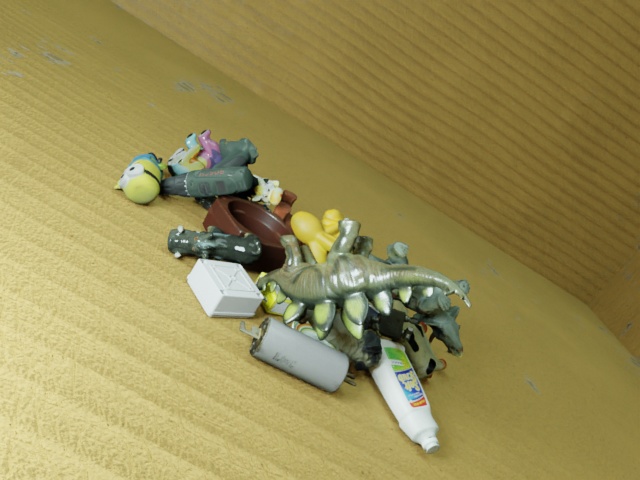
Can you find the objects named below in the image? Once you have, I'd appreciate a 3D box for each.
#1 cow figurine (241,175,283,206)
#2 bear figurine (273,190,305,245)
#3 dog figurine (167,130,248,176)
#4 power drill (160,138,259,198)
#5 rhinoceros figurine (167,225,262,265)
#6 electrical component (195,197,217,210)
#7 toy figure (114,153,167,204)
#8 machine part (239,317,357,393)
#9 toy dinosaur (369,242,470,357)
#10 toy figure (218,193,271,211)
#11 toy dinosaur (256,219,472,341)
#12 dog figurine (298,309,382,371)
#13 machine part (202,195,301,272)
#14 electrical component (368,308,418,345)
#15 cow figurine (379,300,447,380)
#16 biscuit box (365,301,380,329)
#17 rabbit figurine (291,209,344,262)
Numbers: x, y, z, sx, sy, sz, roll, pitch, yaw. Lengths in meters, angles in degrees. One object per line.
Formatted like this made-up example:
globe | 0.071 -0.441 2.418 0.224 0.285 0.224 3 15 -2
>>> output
cow figurine | -0.159 -0.132 1.372 0.098 0.068 0.167 18 3 -29
bear figurine | -0.044 -0.025 1.448 0.196 0.131 0.120 27 30 -2
dog figurine | -0.285 -0.183 1.462 0.219 0.109 0.191 48 54 -30
power drill | -0.257 -0.174 1.313 0.232 0.085 0.207 1 30 21
rhinoceros figurine | -0.216 0.015 1.107 0.190 0.073 0.112 10 10 -10
electrical component | -0.274 -0.090 1.382 0.094 0.021 0.063 33 19 -5
toy figure | -0.398 -0.145 1.225 0.089 0.082 0.180 29 17 -16
machine part | -0.036 0.207 0.966 0.243 0.079 0.079 30 19 -15
toy dinosaur | 0.215 0.118 1.319 0.405 0.192 0.131 37 56 -6
toy figure | -0.202 -0.097 1.462 0.154 0.064 0.058 29 -19 -30
toy dinosaur | 0.044 0.073 0.949 0.105 0.472 0.198 27 61 -43
dog figurine | 0.045 0.163 1.112 0.190 0.121 0.172 48 23 -25
machine part | -0.163 -0.012 1.278 0.201 0.087 0.202 13 27 -47
electrical component | 0.157 0.185 1.163 0.102 0.078 0.045 23 -21 3
cow figurine | 0.198 0.229 1.239 0.127 0.085 0.195 3 56 -51
biscuit box | 0.061 0.133 1.326 0.203 0.062 0.059 39 18 14
rabbit figurine | -0.003 -0.004 1.309 0.173 0.122 0.162 32 26 -44
